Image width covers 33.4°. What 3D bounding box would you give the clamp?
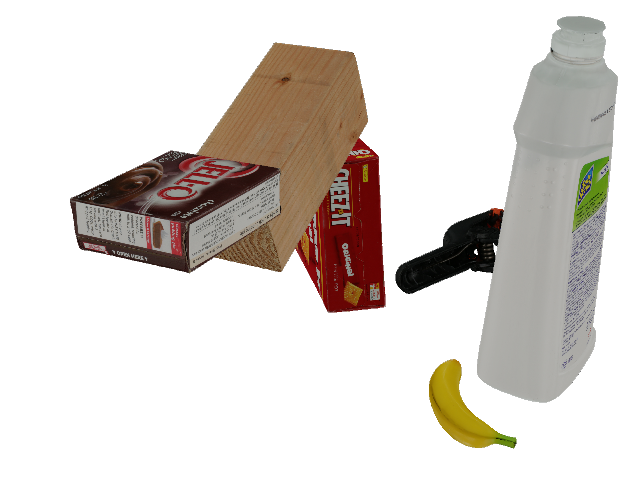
[{"bbox_3d":[0.147,0.010,0.898,0.120,0.039,0.171,9,25,24],"label":"clamp"}]

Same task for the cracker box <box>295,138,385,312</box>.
[{"bbox_3d":[0.011,-0.037,1.166,0.072,0.164,0.214,-7,20,-9],"label":"cracker box"}]

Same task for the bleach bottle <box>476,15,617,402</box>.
[{"bbox_3d":[0.153,-0.022,0.689,0.068,0.251,0.102,18,35,25],"label":"bleach bottle"}]

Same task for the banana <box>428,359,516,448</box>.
[{"bbox_3d":[0.165,0.197,1.277,0.069,0.037,0.198,10,21,-18],"label":"banana"}]

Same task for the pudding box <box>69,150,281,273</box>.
[{"bbox_3d":[-0.090,-0.022,0.690,0.090,0.039,0.113,10,27,26],"label":"pudding box"}]

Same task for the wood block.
[{"bbox_3d":[-0.040,-0.082,0.986,0.091,0.205,0.090,12,-39,24],"label":"wood block"}]
